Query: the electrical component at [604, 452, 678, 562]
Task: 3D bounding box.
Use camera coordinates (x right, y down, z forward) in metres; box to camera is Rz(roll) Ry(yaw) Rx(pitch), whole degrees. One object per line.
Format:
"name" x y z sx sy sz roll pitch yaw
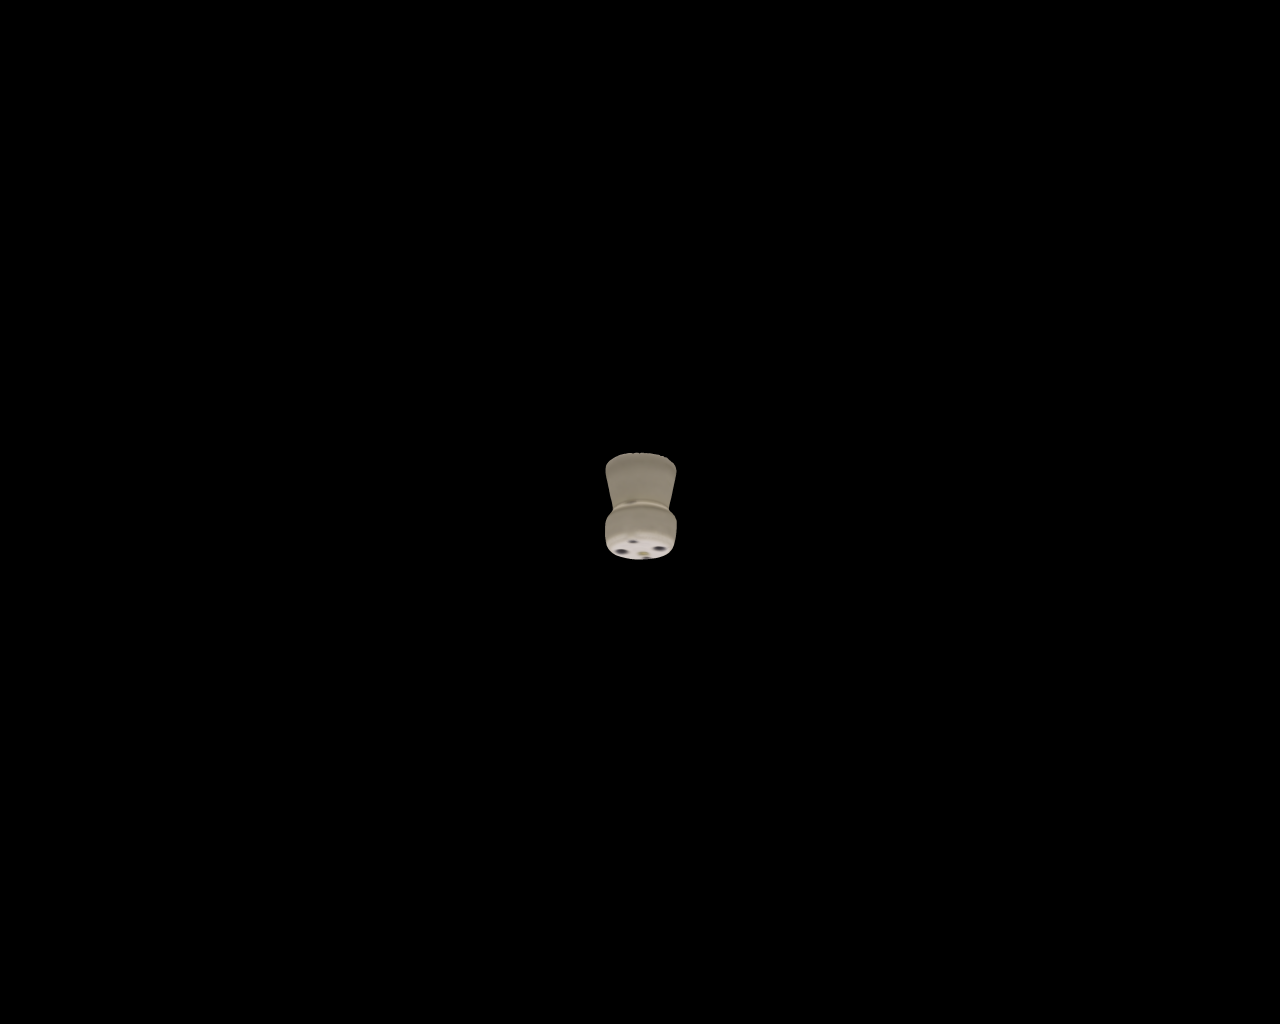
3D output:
"electrical component" 0.001 -0.003 0.650 0.045 0.055 0.044 0 -23 0
